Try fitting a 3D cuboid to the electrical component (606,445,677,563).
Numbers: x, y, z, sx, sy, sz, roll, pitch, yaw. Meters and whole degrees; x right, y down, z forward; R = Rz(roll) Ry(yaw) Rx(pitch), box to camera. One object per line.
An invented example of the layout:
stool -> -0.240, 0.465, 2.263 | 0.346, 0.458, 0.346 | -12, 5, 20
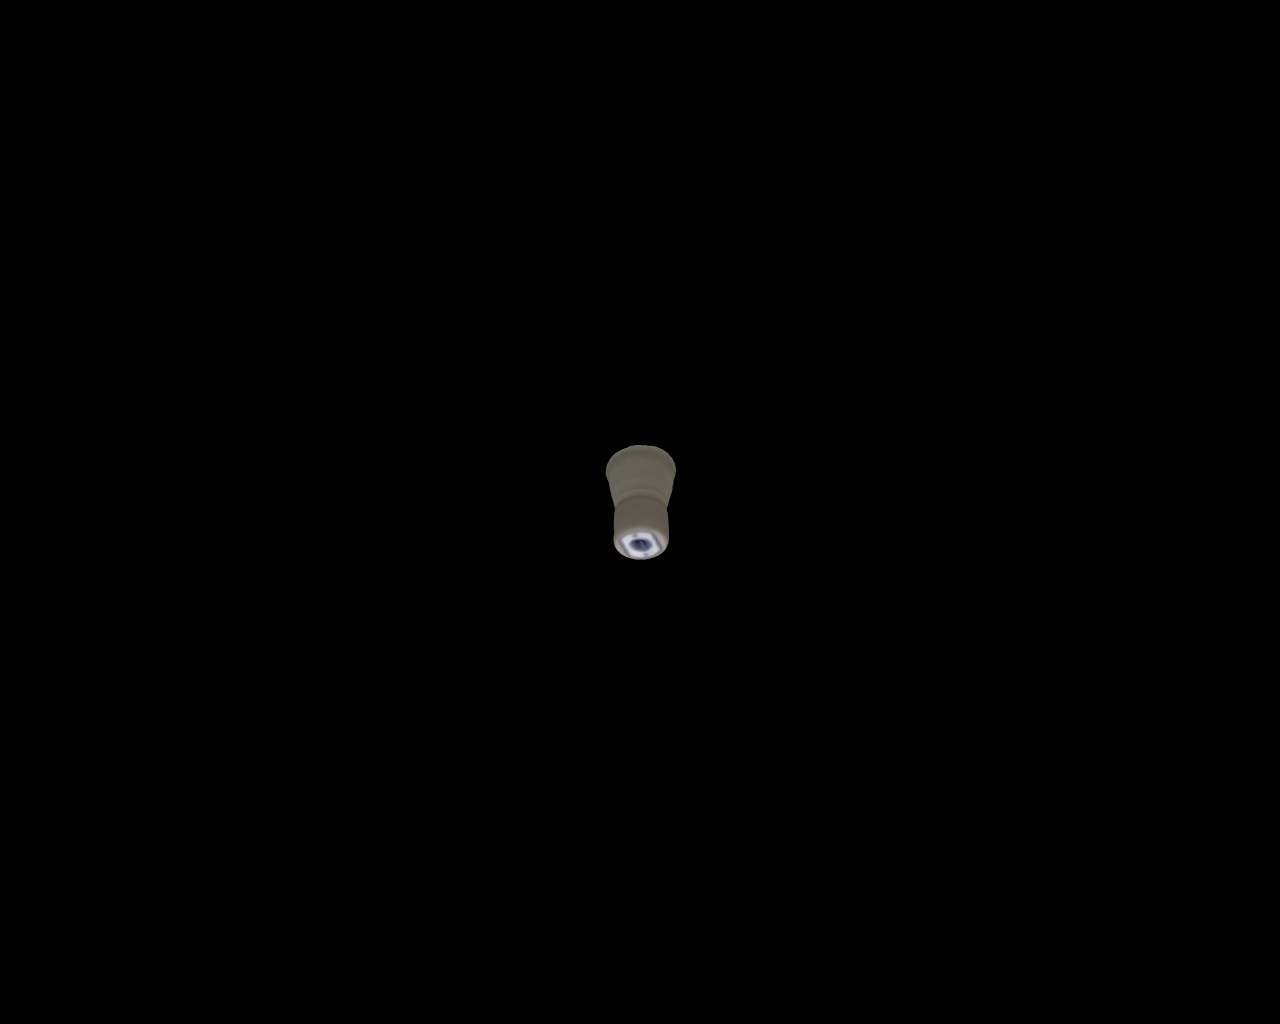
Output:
electrical component -> 0.001, -0.003, 0.650 | 0.044, 0.065, 0.044 | 0, -40, 0
